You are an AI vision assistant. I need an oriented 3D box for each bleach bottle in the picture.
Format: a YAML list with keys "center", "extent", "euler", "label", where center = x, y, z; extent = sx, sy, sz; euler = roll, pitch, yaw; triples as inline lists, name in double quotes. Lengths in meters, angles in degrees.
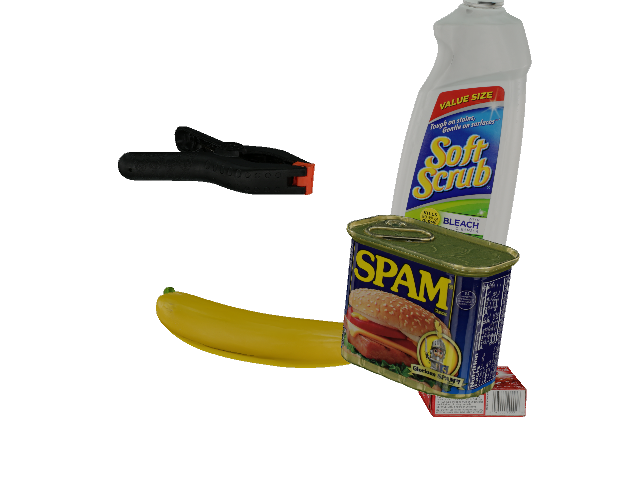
- center: [0.106, -0.080, 0.840]
  extent: [0.103, 0.251, 0.068]
  euler: [10, 23, 14]
  label: "bleach bottle"

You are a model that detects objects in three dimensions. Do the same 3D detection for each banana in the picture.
- center: [-0.050, 0.065, 0.803]
  extent: [0.198, 0.037, 0.069]
  euler: [13, 31, 21]
  label: "banana"

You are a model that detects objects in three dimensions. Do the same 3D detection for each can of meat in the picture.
- center: [0.061, 0.039, 0.634]
  extent: [0.102, 0.084, 0.057]
  euler: [19, 22, 38]
  label: "can of meat"

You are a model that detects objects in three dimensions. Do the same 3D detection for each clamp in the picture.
- center: [-0.092, -0.067, 0.959]
  extent: [0.172, 0.039, 0.120]
  euler: [13, 29, 27]
  label: "clamp"

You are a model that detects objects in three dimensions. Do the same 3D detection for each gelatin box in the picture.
- center: [0.139, 0.139, 0.991]
  extent: [0.089, 0.030, 0.073]
  euler: [1, 9, -3]
  label: "gelatin box"
